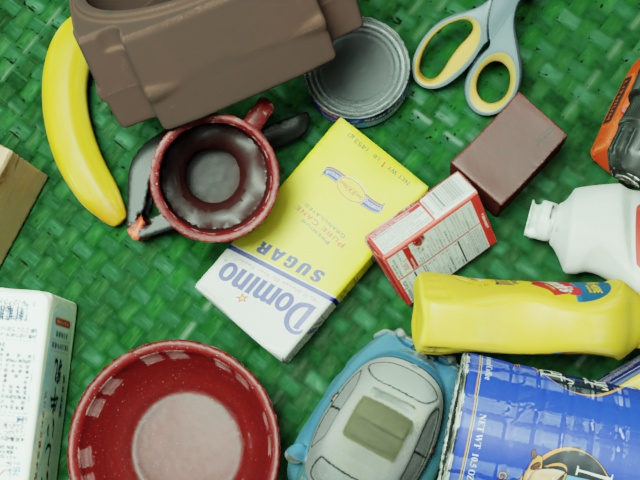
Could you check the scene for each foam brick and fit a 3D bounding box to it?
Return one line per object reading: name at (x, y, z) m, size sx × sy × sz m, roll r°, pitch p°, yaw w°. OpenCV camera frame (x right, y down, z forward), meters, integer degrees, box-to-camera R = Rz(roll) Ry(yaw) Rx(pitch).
foam brick at (0.145, -0.065, 0.830) m, size 0.053 × 0.051 × 0.078 m, roll 44°, pitch 86°, yaw 10°

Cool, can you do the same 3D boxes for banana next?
banana at (-0.194, -0.108, 0.876) m, size 0.069 × 0.037 × 0.198 m, roll -3°, pitch 79°, yaw 6°

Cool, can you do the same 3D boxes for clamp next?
clamp at (-0.105, -0.077, 0.861) m, size 0.171 × 0.039 × 0.120 m, roll -44°, pitch 78°, yaw -4°

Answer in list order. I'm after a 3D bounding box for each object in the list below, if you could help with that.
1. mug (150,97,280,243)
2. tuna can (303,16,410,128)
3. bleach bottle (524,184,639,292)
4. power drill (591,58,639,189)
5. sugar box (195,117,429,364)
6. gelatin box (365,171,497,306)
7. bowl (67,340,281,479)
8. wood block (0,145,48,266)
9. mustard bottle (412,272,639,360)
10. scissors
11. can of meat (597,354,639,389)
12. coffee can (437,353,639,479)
mug at (-0.073, -0.057, 0.801) m, size 0.093 × 0.081 × 0.117 m, roll 32°, pitch 91°, yaw -8°
tuna can at (0.030, -0.134, 0.862) m, size 0.086 × 0.033 × 0.086 m, roll -1°, pitch 79°, yaw 5°
bleach bottle at (0.277, 0.023, 0.797) m, size 0.251 × 0.068 × 0.102 m, roll 15°, pitch 81°, yaw 10°
power drill at (0.244, -0.100, 0.758) m, size 0.057 × 0.187 × 0.184 m, roll 30°, pitch 82°, yaw 8°
sugar box at (-0.005, 0.001, 0.835) m, size 0.093 × 0.048 × 0.176 m, roll 39°, pitch 84°, yaw 10°
gelatin box at (0.085, -0.001, 0.811) m, size 0.089 × 0.073 × 0.030 m, roll -35°, pitch 52°, yaw -1°
bowl at (-0.106, 0.158, 0.810) m, size 0.162 × 0.055 × 0.162 m, roll -1°, pitch 80°, yaw 5°
wood block at (-0.313, 0.013, 0.839) m, size 0.090 × 0.091 × 0.206 m, roll 25°, pitch 83°, yaw 9°
mustard bottle at (0.164, 0.056, 0.767) m, size 0.191 × 0.096 × 0.058 m, roll 2°, pitch 93°, yaw 1°
scissors at (0.158, -0.176, 0.823) m, size 0.202 × 0.016 × 0.096 m, roll -40°, pitch 93°, yaw 27°
can of meat at (0.247, 0.134, 0.781) m, size 0.084 × 0.057 × 0.102 m, roll -31°, pitch 79°, yaw 1°
coffee can at (0.155, 0.139, 0.709) m, size 0.140 × 0.103 × 0.103 m, roll 11°, pitch 81°, yaw 7°
